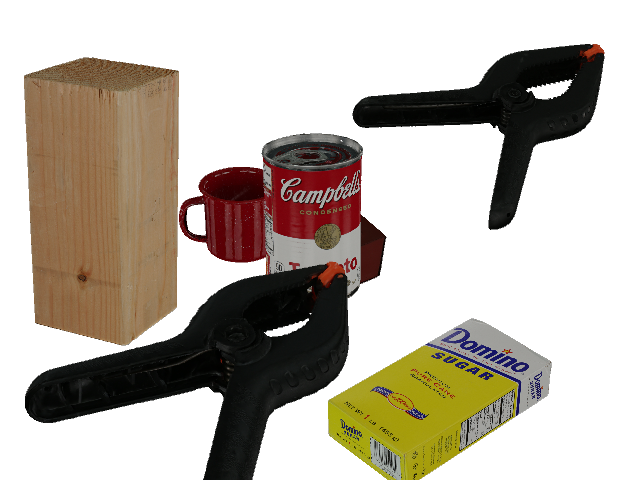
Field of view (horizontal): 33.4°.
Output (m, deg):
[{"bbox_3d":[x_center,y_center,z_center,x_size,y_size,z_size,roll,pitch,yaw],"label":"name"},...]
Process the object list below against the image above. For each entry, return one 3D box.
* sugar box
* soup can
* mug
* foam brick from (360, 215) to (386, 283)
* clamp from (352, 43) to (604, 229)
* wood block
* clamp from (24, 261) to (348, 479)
[{"bbox_3d":[0.101,0.131,0.894,0.175,0.048,0.093,-28,40,-32],"label":"sugar box"},{"bbox_3d":[-0.006,-0.015,0.735,0.068,0.102,0.068,0,24,0],"label":"soup can"},{"bbox_3d":[-0.101,-0.026,1.205,0.117,0.081,0.093,-7,30,-14],"label":"mug"},{"bbox_3d":[0.018,0.003,1.031,0.052,0.051,0.078,-21,45,-30],"label":"foam brick"},{"bbox_3d":[0.154,-0.094,0.838,0.209,0.036,0.165,-25,53,-20],"label":"clamp"},{"bbox_3d":[-0.173,-0.034,0.858,0.091,0.206,0.090,12,23,19],"label":"wood block"},{"bbox_3d":[-0.036,0.065,0.499,0.171,0.039,0.120,-29,51,-33],"label":"clamp"}]
